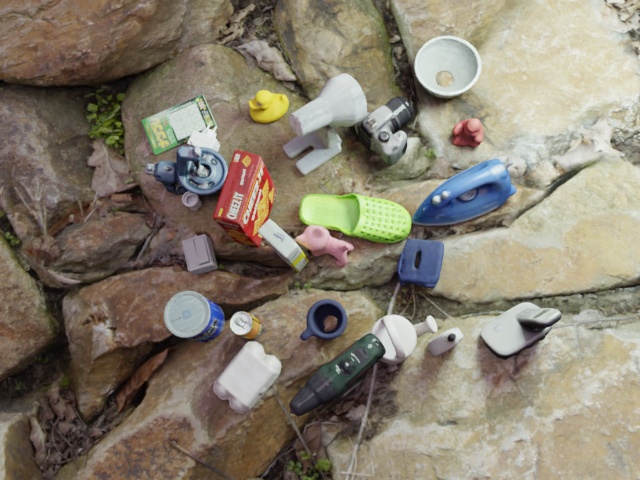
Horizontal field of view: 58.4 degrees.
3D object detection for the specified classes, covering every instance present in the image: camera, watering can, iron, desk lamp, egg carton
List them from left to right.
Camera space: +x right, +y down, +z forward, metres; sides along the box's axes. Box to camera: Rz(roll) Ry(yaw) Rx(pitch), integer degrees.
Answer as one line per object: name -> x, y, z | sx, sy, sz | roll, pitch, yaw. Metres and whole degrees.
egg carton -> -0.164, 0.313, 1.303 | 0.107, 0.069, 0.150 | 36, 81, 12
desk lamp -> 0.008, -0.276, 1.366 | 0.203, 0.213, 0.118 | -36, 76, -5
camera -> 0.174, -0.285, 1.415 | 0.137, 0.101, 0.143 | -40, 76, -6
watering can -> 0.165, 0.209, 1.241 | 0.173, 0.194, 0.101 | -40, 76, -6
iron -> 0.334, -0.112, 1.338 | 0.258, 0.141, 0.118 | -25, 75, -2

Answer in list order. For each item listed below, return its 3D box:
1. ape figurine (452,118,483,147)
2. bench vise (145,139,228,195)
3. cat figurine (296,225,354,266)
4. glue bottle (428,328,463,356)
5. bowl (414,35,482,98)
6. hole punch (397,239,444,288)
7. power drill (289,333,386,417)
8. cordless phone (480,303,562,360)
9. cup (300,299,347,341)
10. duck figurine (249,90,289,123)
ape figurine -> 0.368, -0.268, 1.401 | 0.076, 0.092, 0.077 | -42, 76, -6
bench vise -> -0.318, -0.161, 1.358 | 0.207, 0.220, 0.121 | -14, 75, 1
cat figurine -> 0.012, 0.005, 1.344 | 0.127, 0.118, 0.067 | 19, 78, 9
glue bottle -> 0.278, 0.216, 1.241 | 0.078, 0.173, 0.037 | -31, 75, -4
bowl -> 0.320, -0.426, 1.454 | 0.167, 0.075, 0.167 | -1, 76, 4
hole punch -> 0.233, 0.054, 1.329 | 0.101, 0.091, 0.109 | 11, 77, 7
power drill -> 0.040, 0.292, 1.221 | 0.230, 0.208, 0.075 | -40, 76, -6
cordless phone -> 0.434, 0.190, 1.230 | 0.147, 0.185, 0.094 | -34, 75, -4
cup -> 0.008, 0.194, 1.308 | 0.118, 0.095, 0.091 | -37, 76, -5
duck figurine -> -0.134, -0.352, 1.463 | 0.104, 0.086, 0.077 | -18, 75, 0
